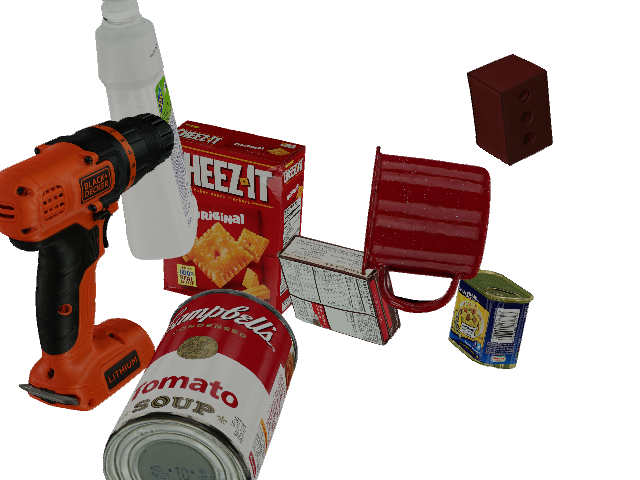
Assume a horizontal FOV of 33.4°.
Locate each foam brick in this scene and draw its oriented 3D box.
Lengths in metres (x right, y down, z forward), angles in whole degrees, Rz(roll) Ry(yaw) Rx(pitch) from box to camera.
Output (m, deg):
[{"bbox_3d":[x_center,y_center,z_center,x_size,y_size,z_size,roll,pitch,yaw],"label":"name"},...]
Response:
[{"bbox_3d":[0.172,-0.119,0.963,0.053,0.078,0.051,-26,36,-16],"label":"foam brick"}]

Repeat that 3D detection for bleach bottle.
[{"bbox_3d":[-0.160,-0.108,0.966,0.068,0.251,0.102,-6,36,-1],"label":"bleach bottle"}]

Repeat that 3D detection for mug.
[{"bbox_3d":[0.073,-0.005,0.754,0.081,0.117,0.093,7,-22,2],"label":"mug"}]

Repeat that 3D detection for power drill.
[{"bbox_3d":[-0.160,0.011,0.764,0.057,0.188,0.184,10,24,25],"label":"power drill"}]

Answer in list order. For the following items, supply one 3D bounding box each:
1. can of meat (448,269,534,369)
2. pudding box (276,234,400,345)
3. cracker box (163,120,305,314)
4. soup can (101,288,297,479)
[{"bbox_3d":[0.188,0.087,1.193,0.057,0.084,0.102,4,15,-20],"label":"can of meat"},{"bbox_3d":[0.018,0.048,1.054,0.114,0.090,0.039,13,44,32],"label":"pudding box"},{"bbox_3d":[-0.110,-0.024,1.315,0.164,0.214,0.072,14,29,18],"label":"cracker box"},{"bbox_3d":[-0.054,0.078,0.497,0.068,0.068,0.102,0,29,12],"label":"soup can"}]
